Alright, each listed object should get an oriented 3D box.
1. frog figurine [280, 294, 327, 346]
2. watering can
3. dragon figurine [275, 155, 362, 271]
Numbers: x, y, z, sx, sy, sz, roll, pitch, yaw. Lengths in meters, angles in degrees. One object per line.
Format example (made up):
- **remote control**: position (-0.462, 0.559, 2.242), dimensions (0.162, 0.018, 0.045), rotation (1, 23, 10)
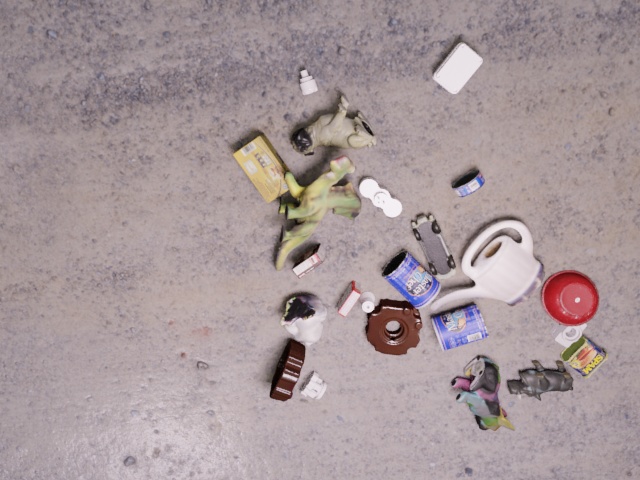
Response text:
- **frog figurine**: position (-0.038, 0.239, 1.544), dimensions (0.137, 0.125, 0.156), rotation (-33, 138, 3)
- **watering can**: position (0.487, 0.109, 1.458), dimensions (0.223, 0.105, 0.345), rotation (36, 99, -8)
- **dragon figurine**: position (0.004, -0.071, 1.420), dimensions (0.243, 0.125, 0.400), rotation (-4, 135, -17)
